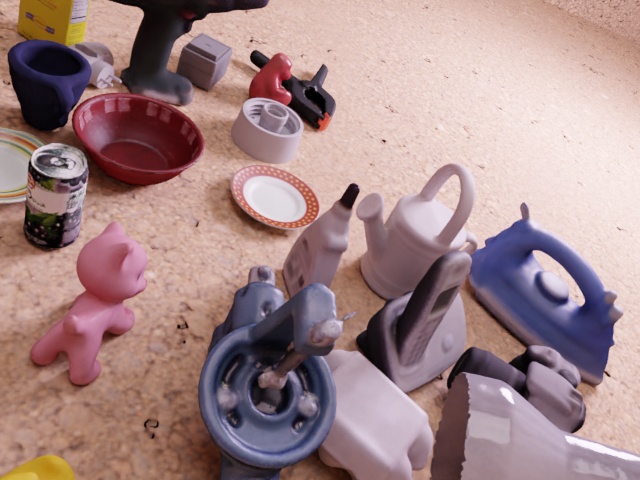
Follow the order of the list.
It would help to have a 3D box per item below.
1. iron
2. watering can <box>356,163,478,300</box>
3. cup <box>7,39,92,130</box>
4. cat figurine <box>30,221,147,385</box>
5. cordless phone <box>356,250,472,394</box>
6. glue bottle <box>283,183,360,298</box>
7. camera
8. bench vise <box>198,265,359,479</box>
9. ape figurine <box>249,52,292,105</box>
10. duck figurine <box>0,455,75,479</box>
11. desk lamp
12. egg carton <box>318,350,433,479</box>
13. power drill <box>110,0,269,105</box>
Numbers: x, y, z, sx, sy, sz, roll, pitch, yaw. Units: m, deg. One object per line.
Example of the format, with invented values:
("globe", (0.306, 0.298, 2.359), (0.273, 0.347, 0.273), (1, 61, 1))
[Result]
("iron", (0.333, 0.071, 0.806), (0.258, 0.141, 0.119), (46, 42, 19))
("watering can", (0.129, -0.013, 0.731), (0.173, 0.194, 0.100), (-6, 50, -35))
("cup", (-0.331, -0.176, 0.706), (0.092, 0.095, 0.117), (-11, 54, -39))
("cat figurine", (-0.202, 0.047, 0.525), (0.067, 0.117, 0.128), (25, 39, -5))
("cordless phone", (0.136, 0.078, 0.644), (0.148, 0.185, 0.094), (-19, 58, -43))
("glue bottle", (0.006, 0.002, 0.656), (0.037, 0.173, 0.078), (6, 44, -26))
("camera", (0.229, 0.170, 0.668), (0.136, 0.100, 0.143), (34, 39, 6))
("bench vise", (-0.050, 0.089, 0.491), (0.122, 0.219, 0.207), (-2, 48, -33))
("ape figurine", (-0.075, -0.271, 0.967), (0.076, 0.092, 0.077), (13, 42, -19))
("duck figurine", (-0.209, 0.189, 0.393), (0.077, 0.086, 0.104), (28, 39, -2))
("desk lamp", (0.163, 0.223, 0.482), (0.203, 0.213, 0.118), (25, 39, -5))
("egg carton", (0.038, 0.181, 0.565), (0.150, 0.069, 0.107), (40, 40, 13))
("power drill", (-0.207, -0.307, 0.833), (0.230, 0.208, 0.075), (9, 43, -23))
